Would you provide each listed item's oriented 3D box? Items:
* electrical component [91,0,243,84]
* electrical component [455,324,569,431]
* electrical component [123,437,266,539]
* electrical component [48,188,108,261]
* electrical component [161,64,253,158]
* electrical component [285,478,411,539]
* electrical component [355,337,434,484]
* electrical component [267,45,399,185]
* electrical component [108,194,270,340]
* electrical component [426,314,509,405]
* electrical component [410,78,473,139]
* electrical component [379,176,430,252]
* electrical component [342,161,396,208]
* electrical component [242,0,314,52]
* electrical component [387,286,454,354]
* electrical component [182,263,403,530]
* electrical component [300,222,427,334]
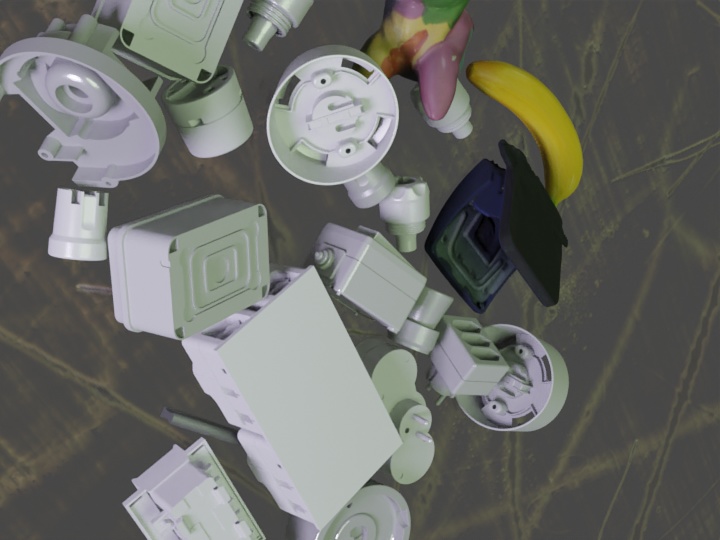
[{"bbox_3d":[-0.126,-0.192,0.730,0.078,0.057,0.113,22,90,-41],"label":"electrical component"},{"bbox_3d":[0.144,0.104,1.017,0.064,0.099,0.099,20,91,-47],"label":"electrical component"},{"bbox_3d":[-0.123,0.206,0.855,0.079,0.063,0.121,-39,125,-23],"label":"electrical component"},{"bbox_3d":[-0.193,-0.032,0.741,0.040,0.040,0.046,1,98,-39],"label":"electrical component"},{"bbox_3d":[-0.108,-0.113,0.773,0.055,0.055,0.047,-38,128,-23],"label":"electrical component"},{"bbox_3d":[-0.016,0.229,0.950,0.108,0.060,0.108,-13,112,-35],"label":"electrical component"},{"bbox_3d":[0.038,0.131,0.953,0.052,0.074,0.138,-29,120,-29],"label":"electrical component"},{"bbox_3d":[-0.020,-0.119,0.815,0.099,0.064,0.099,-2,118,-3],"label":"electrical component"},{"bbox_3d":[-0.121,-0.005,0.773,0.113,0.057,0.078,-28,123,-53],"label":"electrical component"},{"bbox_3d":[0.086,0.091,0.990,0.047,0.065,0.076,7,128,-40],"label":"electrical component"},{"bbox_3d":[0.074,-0.138,0.917,0.043,0.043,0.062,-54,131,-12],"label":"electrical component"},{"bbox_3d":[0.038,-0.047,0.917,0.043,0.043,0.062,-19,116,-33],"label":"electrical component"},{"bbox_3d":[0.001,-0.080,0.880,0.040,0.040,0.046,-48,122,-17],"label":"electrical component"},{"bbox_3d":[-0.063,-0.191,0.790,0.043,0.043,0.062,36,82,-40],"label":"electrical component"},{"bbox_3d":[0.053,0.042,0.955,0.045,0.045,0.055,23,90,-41],"label":"electrical component"},{"bbox_3d":[-0.053,0.099,0.864,0.105,0.060,0.186,-42,121,-29],"label":"electrical component"},{"bbox_3d":[0.000,0.000,0.889,0.096,0.062,0.061,35,81,-40],"label":"electrical component"}]
